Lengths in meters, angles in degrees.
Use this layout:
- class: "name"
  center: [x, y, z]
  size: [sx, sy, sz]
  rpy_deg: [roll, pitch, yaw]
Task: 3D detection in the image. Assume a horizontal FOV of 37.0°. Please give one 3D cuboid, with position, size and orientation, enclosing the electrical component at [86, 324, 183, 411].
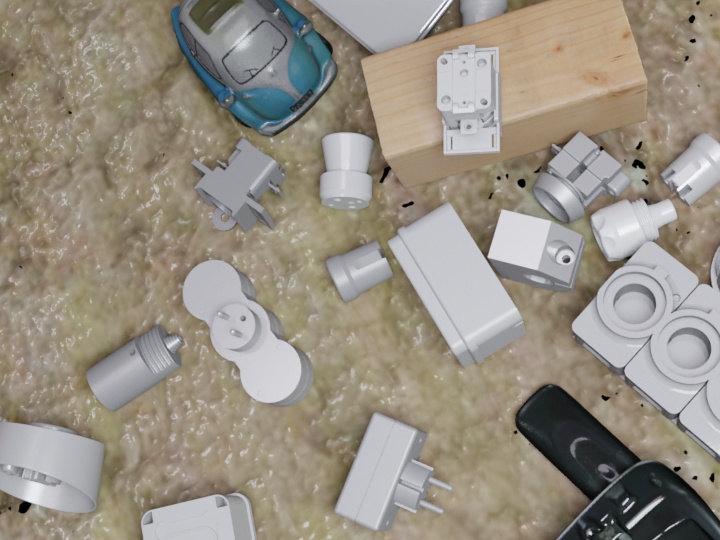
- class: "electrical component"
  center: [-0.186, 0.080, 0.912]
  size: [0.081, 0.043, 0.043]
  rpy_deg: [-33, 72, 5]

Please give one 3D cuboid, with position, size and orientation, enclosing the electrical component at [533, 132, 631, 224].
- class: "electrical component"
  center: [0.171, -0.071, 0.856]
  size: [0.055, 0.048, 0.066]
  rpy_deg: [-44, 71, -7]

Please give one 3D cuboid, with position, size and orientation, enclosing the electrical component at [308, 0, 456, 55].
- class: "electrical component"
  center: [0.025, -0.243, 0.898]
  size: [0.109, 0.056, 0.108]
  rpy_deg: [40, 107, -1]

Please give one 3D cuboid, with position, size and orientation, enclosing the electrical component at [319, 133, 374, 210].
- class: "electrical component"
  center: [-0.011, -0.083, 0.905]
  size: [0.045, 0.045, 0.055]
  rpy_deg: [-1, 77, 14]

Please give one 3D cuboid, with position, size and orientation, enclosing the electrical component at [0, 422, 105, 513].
- class: "electrical component"
  center: [-0.260, 0.161, 0.886]
  size: [0.099, 0.099, 0.064]
  rpy_deg: [6, 73, 15]

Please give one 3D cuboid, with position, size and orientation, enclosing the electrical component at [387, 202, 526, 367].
- class: "electrical component"
  center: [0.076, 0.013, 0.843]
  size: [0.057, 0.078, 0.113]
  rpy_deg: [-31, 72, 2]

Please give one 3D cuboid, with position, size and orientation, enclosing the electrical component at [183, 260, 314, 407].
- class: "electrical component"
  center: [-0.098, 0.049, 0.880]
  size: [0.052, 0.074, 0.138]
  rpy_deg: [-40, 71, 3]

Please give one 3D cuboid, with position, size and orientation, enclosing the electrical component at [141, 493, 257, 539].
- class: "electrical component"
  center: [-0.120, 0.239, 0.851]
  size: [0.078, 0.057, 0.113]
  rpy_deg: [-15, 74, 11]

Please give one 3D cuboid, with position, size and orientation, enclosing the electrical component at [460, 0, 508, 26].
- class: "electrical component"
  center: [0.104, -0.208, 0.908]
  size: [0.040, 0.040, 0.046]
  rpy_deg: [0, 83, 14]

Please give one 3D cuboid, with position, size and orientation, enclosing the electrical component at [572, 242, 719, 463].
- class: "electrical component"
  center: [0.243, 0.061, 0.798]
  size: [0.150, 0.062, 0.089]
  rpy_deg: [42, 89, 19]

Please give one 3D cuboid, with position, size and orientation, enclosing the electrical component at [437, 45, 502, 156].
- class: "electrical component"
  center: [0.080, -0.127, 0.786]
  size: [0.042, 0.064, 0.081]
  rpy_deg: [-3, 79, 14]

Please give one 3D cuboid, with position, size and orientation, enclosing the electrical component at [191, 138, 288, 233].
- class: "electrical component"
  center: [-0.100, -0.074, 0.925]
  size: [0.081, 0.042, 0.063]
  rpy_deg: [35, 80, 18]

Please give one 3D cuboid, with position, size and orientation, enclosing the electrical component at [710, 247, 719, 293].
- class: "electrical component"
  center: [0.305, 0.000, 0.802]
  size: [0.080, 0.051, 0.080]
  rpy_deg: [-3, 77, 13]

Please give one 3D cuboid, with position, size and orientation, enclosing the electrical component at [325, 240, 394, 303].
- class: "electrical component"
  center: [0.000, 0.000, 0.886]
  size: [0.046, 0.040, 0.040]
  rpy_deg: [-25, 72, 1]

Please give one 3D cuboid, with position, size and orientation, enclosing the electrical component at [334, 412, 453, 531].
- class: "electrical component"
  center: [0.034, 0.164, 0.834]
  size: [0.076, 0.047, 0.083]
  rpy_deg: [20, 83, 18]

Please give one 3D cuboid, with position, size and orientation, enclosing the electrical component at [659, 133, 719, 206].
- class: "electrical component"
  center: [0.263, -0.077, 0.838]
  size: [0.046, 0.040, 0.040]
  rpy_deg: [-42, 71, 8]

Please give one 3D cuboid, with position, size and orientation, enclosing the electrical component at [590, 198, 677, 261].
- class: "electrical component"
  center: [0.214, -0.035, 0.837]
  size: [0.062, 0.043, 0.043]
  rpy_deg: [-23, 73, 7]
